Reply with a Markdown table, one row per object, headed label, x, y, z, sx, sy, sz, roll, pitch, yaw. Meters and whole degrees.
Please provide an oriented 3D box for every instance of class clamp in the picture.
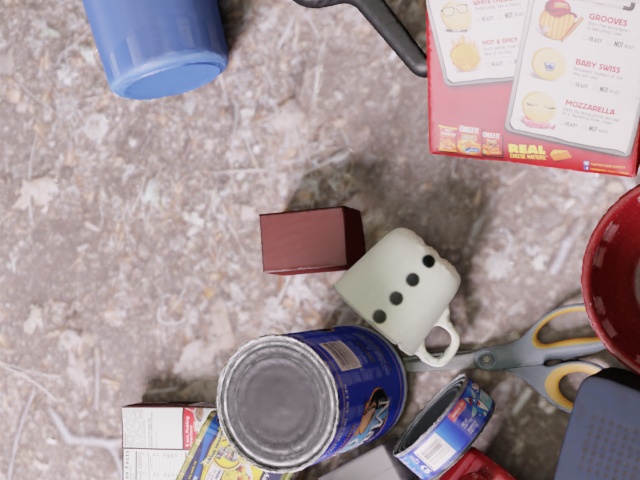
| label | x | y | z | sx | sy | sz | roll | pitch | yaw |
| --- | --- | --- | --- | --- | --- | --- | --- | --- | --- |
| clamp | 0.030 | -0.229 | 0.915 | 0.210 | 0.036 | 0.164 | 10 | 87 | 17 |

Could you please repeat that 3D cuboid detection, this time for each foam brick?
| label | x | y | z | sx | sy | sz | roll | pitch | yaw |
| --- | --- | --- | --- | --- | --- | --- | --- | --- | --- |
| foam brick | -0.006 | 0.001 | 0.904 | 0.078 | 0.053 | 0.051 | -5 | 84 | 19 |

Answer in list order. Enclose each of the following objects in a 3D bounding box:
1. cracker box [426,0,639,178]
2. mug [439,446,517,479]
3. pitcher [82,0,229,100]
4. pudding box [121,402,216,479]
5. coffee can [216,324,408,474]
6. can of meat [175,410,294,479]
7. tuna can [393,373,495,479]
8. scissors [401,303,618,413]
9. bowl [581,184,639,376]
| label | x | y | z | sx | sy | sz | roll | pitch | yaw |
| --- | --- | --- | --- | --- | --- | --- | --- | --- | --- |
| cracker box | 0.165 | -0.161 | 0.790 | 0.164 | 0.072 | 0.214 | 9 | 126 | 20 |
| mug | 0.116 | 0.208 | 0.811 | 0.093 | 0.117 | 0.081 | 35 | 83 | 38 |
| pitcher | -0.150 | -0.256 | 0.943 | 0.149 | 0.144 | 0.243 | -18 | 84 | 30 |
| pudding box | -0.119 | 0.189 | 0.939 | 0.114 | 0.039 | 0.090 | -3 | 86 | 21 |
| coffee can | -0.003 | 0.121 | 0.843 | 0.103 | 0.140 | 0.103 | -1 | 89 | 25 |
| can of meat | -0.072 | 0.201 | 0.874 | 0.084 | 0.057 | 0.102 | 26 | 86 | 5 |
| tuna can | 0.098 | 0.147 | 0.838 | 0.034 | 0.086 | 0.086 | 42 | 100 | 1 |
| scissors | 0.150 | 0.112 | 0.861 | 0.202 | 0.016 | 0.096 | -23 | 82 | 20 |
| bowl | 0.280 | 0.031 | 0.798 | 0.162 | 0.055 | 0.162 | -2 | 84 | 19 |
